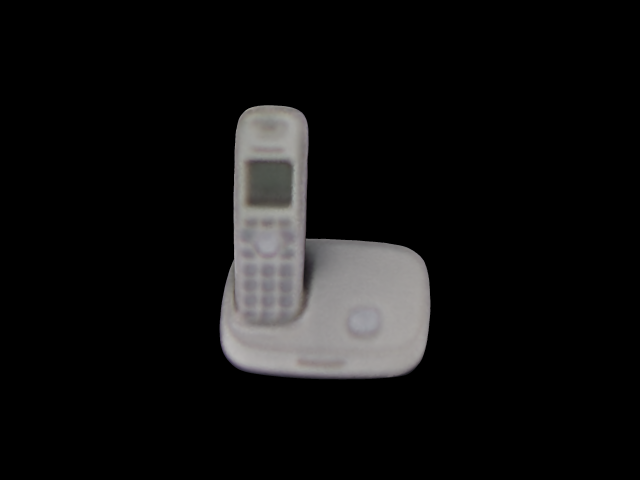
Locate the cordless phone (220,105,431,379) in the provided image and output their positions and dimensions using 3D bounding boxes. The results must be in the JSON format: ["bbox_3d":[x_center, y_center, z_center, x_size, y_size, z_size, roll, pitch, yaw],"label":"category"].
[{"bbox_3d":[0.004,0.001,0.400,0.147,0.185,0.094,1,15,4],"label":"cordless phone"}]
